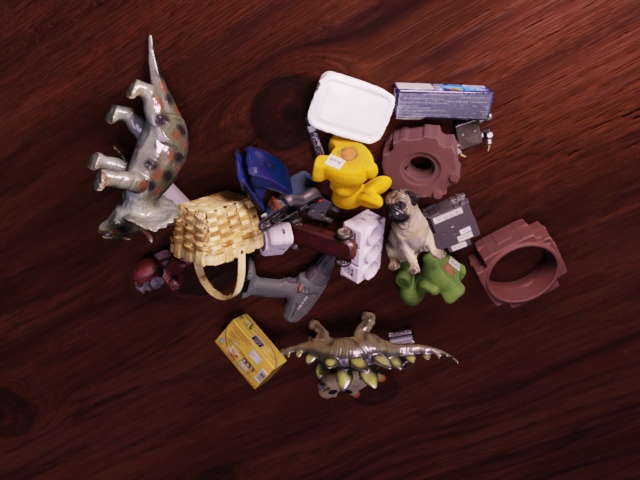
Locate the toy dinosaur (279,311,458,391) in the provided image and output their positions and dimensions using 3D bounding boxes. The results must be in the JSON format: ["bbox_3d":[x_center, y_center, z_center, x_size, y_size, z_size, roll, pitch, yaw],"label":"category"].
[{"bbox_3d":[0.111,0.292,1.405,0.472,0.199,0.104,-8,127,3],"label":"toy dinosaur"}]

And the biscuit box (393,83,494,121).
[{"bbox_3d":[0.253,-0.287,1.115,0.203,0.059,0.062,1,122,-5],"label":"biscuit box"}]

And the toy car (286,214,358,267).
[{"bbox_3d":[-0.003,-0.004,1.250,0.202,0.053,0.089,17,129,28],"label":"toy car"}]

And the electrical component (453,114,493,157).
[{"bbox_3d":[0.329,-0.225,1.170,0.102,0.045,0.078,-13,125,4],"label":"electrical component"}]

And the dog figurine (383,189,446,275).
[{"bbox_3d":[0.187,-0.036,1.238,0.121,0.172,0.190,-32,108,-24],"label":"dog figurine"}]

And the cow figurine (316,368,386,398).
[{"bbox_3d":[0.074,0.395,1.537,0.195,0.085,0.127,-36,125,21],"label":"cow figurine"}]

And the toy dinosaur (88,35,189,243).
[{"bbox_3d":[-0.331,-0.176,1.065,0.192,0.131,0.404,25,88,-43],"label":"toy dinosaur"}]

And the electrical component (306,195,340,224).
[{"bbox_3d":[-0.003,-0.076,1.257,0.094,0.021,0.063,23,119,-19],"label":"electrical component"}]

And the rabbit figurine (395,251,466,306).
[{"bbox_3d":[0.256,0.108,1.347,0.159,0.121,0.170,33,130,-19],"label":"rabbit figurine"}]

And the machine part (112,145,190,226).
[{"bbox_3d":[-0.363,-0.113,1.173,0.079,0.079,0.243,-32,120,16],"label":"machine part"}]

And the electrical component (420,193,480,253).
[{"bbox_3d":[0.314,-0.034,1.288,0.115,0.058,0.134,-20,123,11],"label":"electrical component"}]

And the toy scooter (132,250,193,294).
[{"bbox_3d":[-0.369,0.079,1.265,0.184,0.135,0.075,-23,124,12],"label":"toy scooter"}]

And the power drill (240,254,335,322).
[{"bbox_3d":[-0.087,0.099,1.340,0.207,0.086,0.231,10,125,-19],"label":"power drill"}]

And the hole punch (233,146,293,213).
[{"bbox_3d":[-0.122,-0.138,1.147,0.092,0.142,0.115,-24,136,13],"label":"hole punch"}]

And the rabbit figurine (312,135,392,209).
[{"bbox_3d":[0.072,-0.130,1.175,0.162,0.122,0.173,18,147,9],"label":"rabbit figurine"}]

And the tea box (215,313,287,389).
[{"bbox_3d":[-0.182,0.289,1.406,0.170,0.068,0.098,49,115,13],"label":"tea box"}]

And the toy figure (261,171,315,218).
[{"bbox_3d":[-0.076,-0.092,1.221,0.064,0.058,0.154,40,117,-20],"label":"toy figure"}]

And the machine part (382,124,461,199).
[{"bbox_3d":[0.219,-0.165,1.168,0.179,0.056,0.179,9,133,9],"label":"machine part"}]

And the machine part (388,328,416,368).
[{"bbox_3d":[0.236,0.306,1.519,0.084,0.039,0.138,-14,122,-1],"label":"machine part"}]

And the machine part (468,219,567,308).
[{"bbox_3d":[0.496,0.063,1.350,0.201,0.087,0.201,-29,122,14],"label":"machine part"}]
